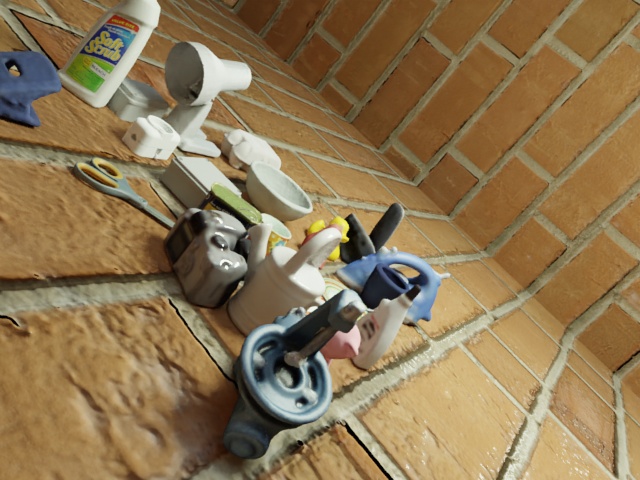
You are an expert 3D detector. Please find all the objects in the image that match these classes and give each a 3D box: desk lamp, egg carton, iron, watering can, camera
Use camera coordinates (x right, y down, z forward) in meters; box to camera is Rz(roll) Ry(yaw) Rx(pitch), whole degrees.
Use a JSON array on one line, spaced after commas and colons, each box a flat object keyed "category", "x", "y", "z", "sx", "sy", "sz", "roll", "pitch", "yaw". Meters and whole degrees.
[{"category": "desk lamp", "x": -0.249, "y": -0.297, "z": 1.200, "sx": 0.117, "sy": 0.213, "sz": 0.204, "roll": 47, "pitch": 19, "yaw": 19}, {"category": "egg carton", "x": -0.166, "y": -0.206, "z": 1.387, "sx": 0.151, "sy": 0.069, "sz": 0.107, "roll": 16, "pitch": 30, "yaw": -52}, {"category": "iron", "x": 0.170, "y": 0.081, "z": 1.279, "sx": 0.259, "sy": 0.141, "sz": 0.118, "roll": 30, "pitch": 21, "yaw": -30}, {"category": "watering can", "x": -0.046, "y": 0.049, "z": 0.835, "sx": 0.173, "sy": 0.194, "sz": 0.101, "roll": 39, "pitch": 18, "yaw": -4}, {"category": "camera", "x": -0.141, "y": 0.023, "z": 0.857, "sx": 0.137, "sy": 0.100, "sz": 0.142, "roll": 22, "pitch": 26, "yaw": -45}]

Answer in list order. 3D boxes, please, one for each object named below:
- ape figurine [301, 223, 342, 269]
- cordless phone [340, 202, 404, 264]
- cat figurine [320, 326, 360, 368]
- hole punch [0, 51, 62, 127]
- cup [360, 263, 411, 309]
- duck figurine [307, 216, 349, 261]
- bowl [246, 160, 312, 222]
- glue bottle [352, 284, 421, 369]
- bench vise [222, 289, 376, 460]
[{"category": "ape figurine", "x": 0.011, "y": 0.004, "z": 1.218, "sx": 0.076, "sy": 0.092, "sz": 0.078, "roll": 47, "pitch": 19, "yaw": 19}, {"category": "cordless phone", "x": 0.125, "y": -0.029, "z": 1.373, "sx": 0.094, "sy": 0.185, "sz": 0.147, "roll": 26, "pitch": 23, "yaw": -37}, {"category": "cat figurine", "x": 0.022, "y": 0.145, "z": 0.871, "sx": 0.067, "sy": 0.117, "sz": 0.128, "roll": 37, "pitch": 18, "yaw": -11}, {"category": "hole punch", "x": -0.452, "y": -0.234, "z": 0.844, "sx": 0.108, "sy": 0.091, "sz": 0.101, "roll": 50, "pitch": 20, "yaw": 26}, {"category": "cup", "x": 0.133, "y": 0.120, "z": 1.189, "sx": 0.092, "sy": 0.095, "sz": 0.117, "roll": 18, "pitch": 28, "yaw": -49}, {"category": "duck figurine", "x": 0.026, "y": -0.016, "z": 1.305, "sx": 0.078, "sy": 0.086, "sz": 0.104, "roll": 19, "pitch": 28, "yaw": -49}, {"category": "bowl", "x": -0.102, "y": -0.093, "z": 1.246, "sx": 0.168, "sy": 0.074, "sz": 0.167, "roll": 36, "pitch": 19, "yaw": -14}, {"category": "glue bottle", "x": 0.112, "y": 0.138, "z": 0.978, "sx": 0.037, "sy": 0.173, "sz": 0.078, "roll": 25, "pitch": 24, "yaw": -40}, {"category": "bench vise", "x": -0.032, "y": 0.116, "z": 0.665, "sx": 0.122, "sy": 0.219, "sz": 0.207, "roll": 31, "pitch": 20, "yaw": -27}]
